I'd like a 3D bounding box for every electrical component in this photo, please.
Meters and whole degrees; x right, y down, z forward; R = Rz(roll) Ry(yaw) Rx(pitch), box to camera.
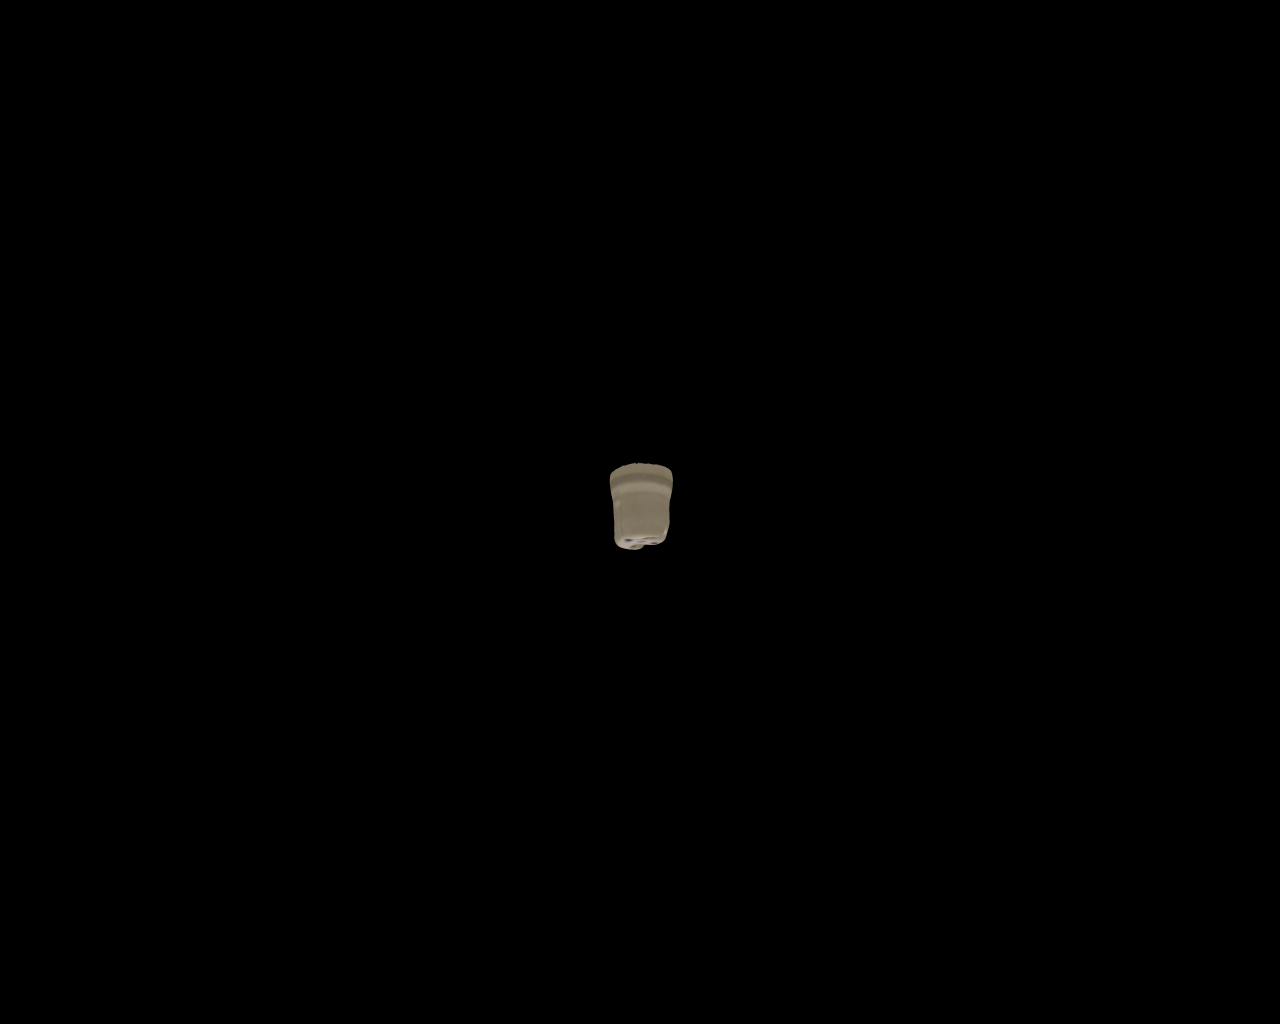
[{"bbox_3d":[0.001,-0.003,0.650,0.040,0.046,0.040,0,-20,0],"label":"electrical component"}]
